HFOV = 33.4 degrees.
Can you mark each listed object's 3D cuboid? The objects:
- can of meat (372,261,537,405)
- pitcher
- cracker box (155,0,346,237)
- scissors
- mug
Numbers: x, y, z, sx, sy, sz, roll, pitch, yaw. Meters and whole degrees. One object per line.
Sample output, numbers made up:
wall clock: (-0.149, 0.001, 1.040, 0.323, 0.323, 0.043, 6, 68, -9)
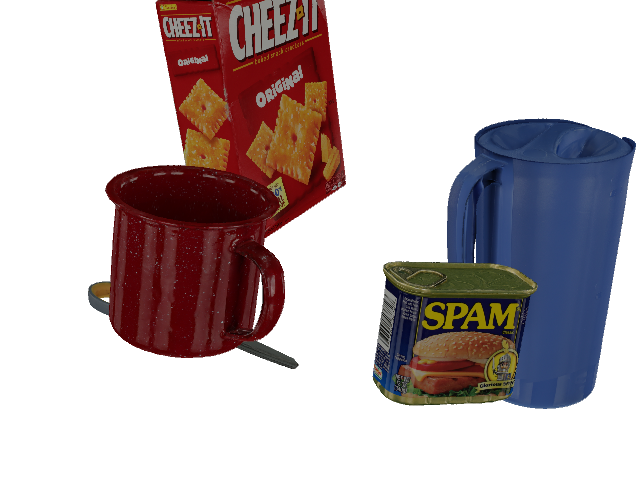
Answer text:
can of meat: (0.089, 0.063, 0.725, 0.102, 0.084, 0.057, 2, 17, -19)
pitcher: (0.188, 0.023, 0.935, 0.149, 0.243, 0.145, 4, 22, 10)
cracker box: (-0.052, -0.124, 0.952, 0.072, 0.214, 0.163, 7, 25, 32)
scissors: (-0.095, 0.060, 0.883, 0.202, 0.016, 0.096, 13, 23, 17)
mug: (-0.064, 0.016, 0.581, 0.117, 0.081, 0.093, 23, 26, 34)
